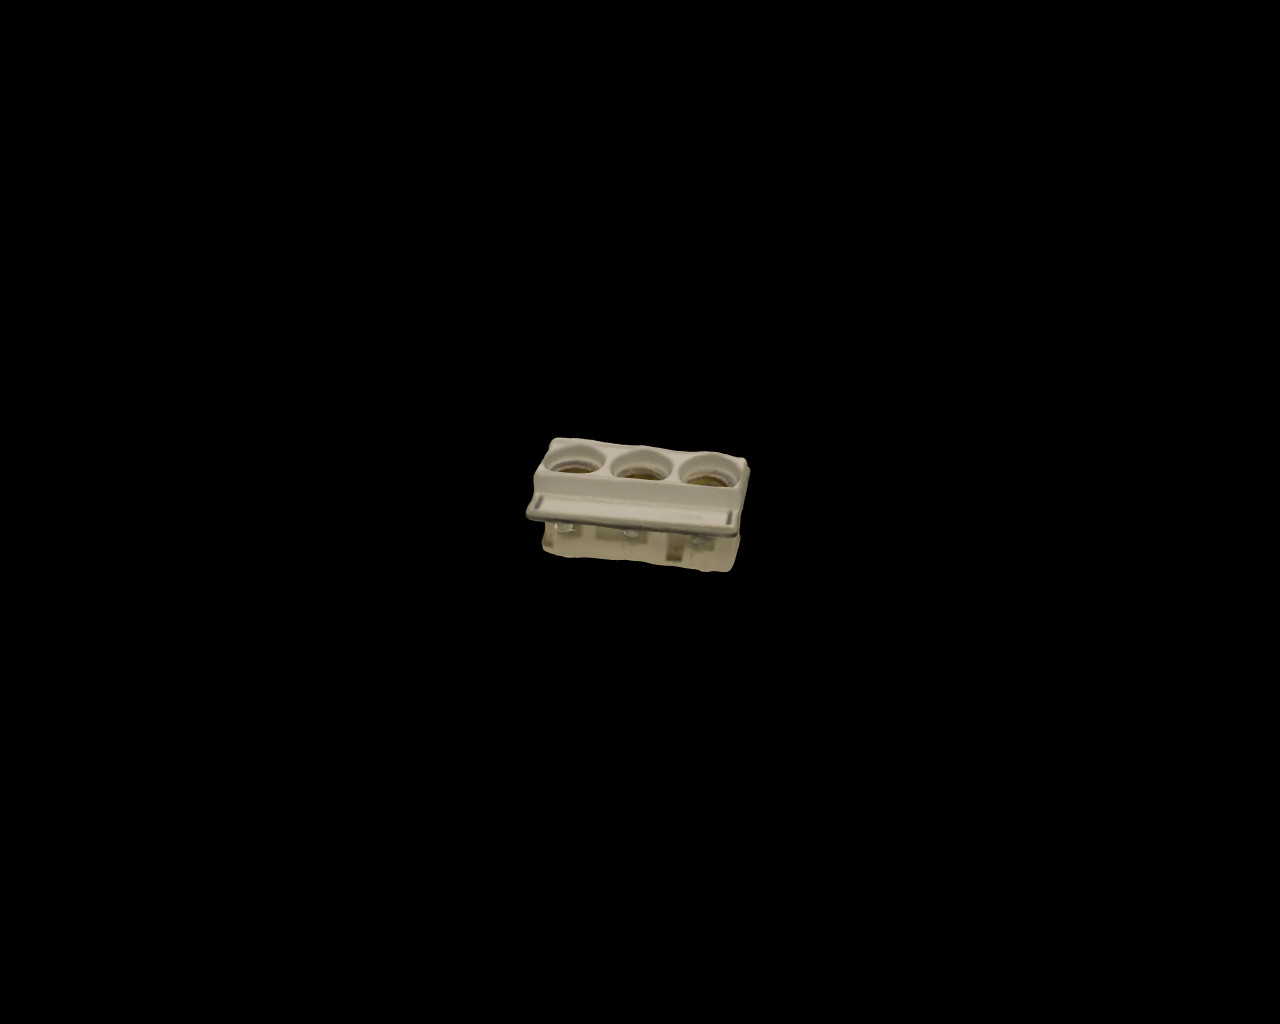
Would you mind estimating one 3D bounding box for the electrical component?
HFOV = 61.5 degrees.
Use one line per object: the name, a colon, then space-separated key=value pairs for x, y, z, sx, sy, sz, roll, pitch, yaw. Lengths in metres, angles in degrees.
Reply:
electrical component: x=0.001 y=-0.003 z=0.650 sx=0.121 sy=0.063 sz=0.079 roll=6 pitch=32 yaw=9
